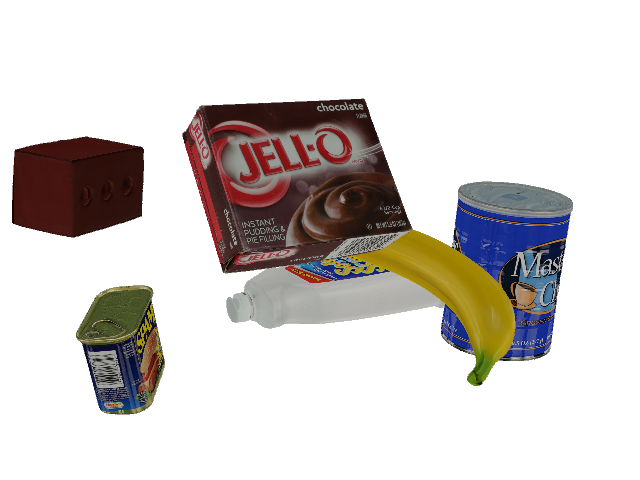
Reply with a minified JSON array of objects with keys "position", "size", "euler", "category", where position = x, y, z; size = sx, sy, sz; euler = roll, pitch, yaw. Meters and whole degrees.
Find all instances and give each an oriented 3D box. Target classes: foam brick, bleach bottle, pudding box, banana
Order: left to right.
[{"position":[-0.165,-0.038,0.729],"size":[0.051,0.053,0.078],"euler":[13,18,25],"category":"foam brick"},{"position":[-0.014,-0.034,0.612],"size":[0.113,0.090,0.039],"euler":[-6,-21,-33],"category":"pudding box"},{"position":[0.020,0.054,1.180],"size":[0.250,0.068,0.103],"euler":[-12,31,-25],"category":"bleach bottle"},{"position":[0.083,0.029,0.781],"size":[0.069,0.037,0.198],"euler":[-13,36,-28],"category":"banana"}]

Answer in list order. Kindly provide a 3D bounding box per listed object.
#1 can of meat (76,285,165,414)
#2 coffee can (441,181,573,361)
[{"position":[-0.184,0.103,1.006],"size":[0.057,0.084,0.102],"euler":[-5,25,7],"category":"can of meat"},{"position":[0.169,0.026,0.976],"size":[0.103,0.140,0.103],"euler":[5,16,-2],"category":"coffee can"}]
